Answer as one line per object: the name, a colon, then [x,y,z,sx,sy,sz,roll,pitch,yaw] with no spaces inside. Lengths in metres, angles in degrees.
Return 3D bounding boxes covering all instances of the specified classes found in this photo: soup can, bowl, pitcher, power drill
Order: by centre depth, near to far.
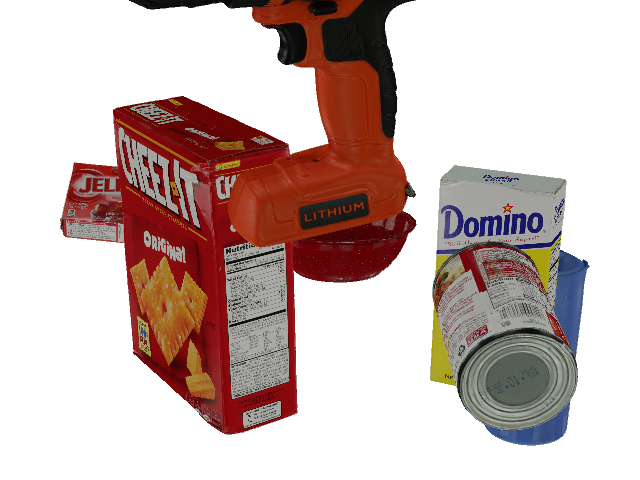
power drill: [-0.015,-0.090,0.574,0.184,0.188,0.057,-12,37,-18]
soup can: [0.106,0.053,0.621,0.068,0.068,0.102,0,28,-2]
bowl: [0.019,0.004,1.110,0.162,0.055,0.162,0,16,0]
pitcher: [0.257,0.134,1.364,0.149,0.243,0.144,5,17,17]

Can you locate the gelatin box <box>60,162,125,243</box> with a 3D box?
gelatin box: [-0.188,-0.034,0.980,0.089,0.073,0.030,6,-43,-6]

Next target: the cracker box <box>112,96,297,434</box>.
cracker box: [-0.090,0.015,0.804,0.072,0.214,0.164,-15,26,-30]

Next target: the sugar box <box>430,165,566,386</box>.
sugar box: [0.139,0.034,0.846,0.093,0.176,0.048,9,23,23]
